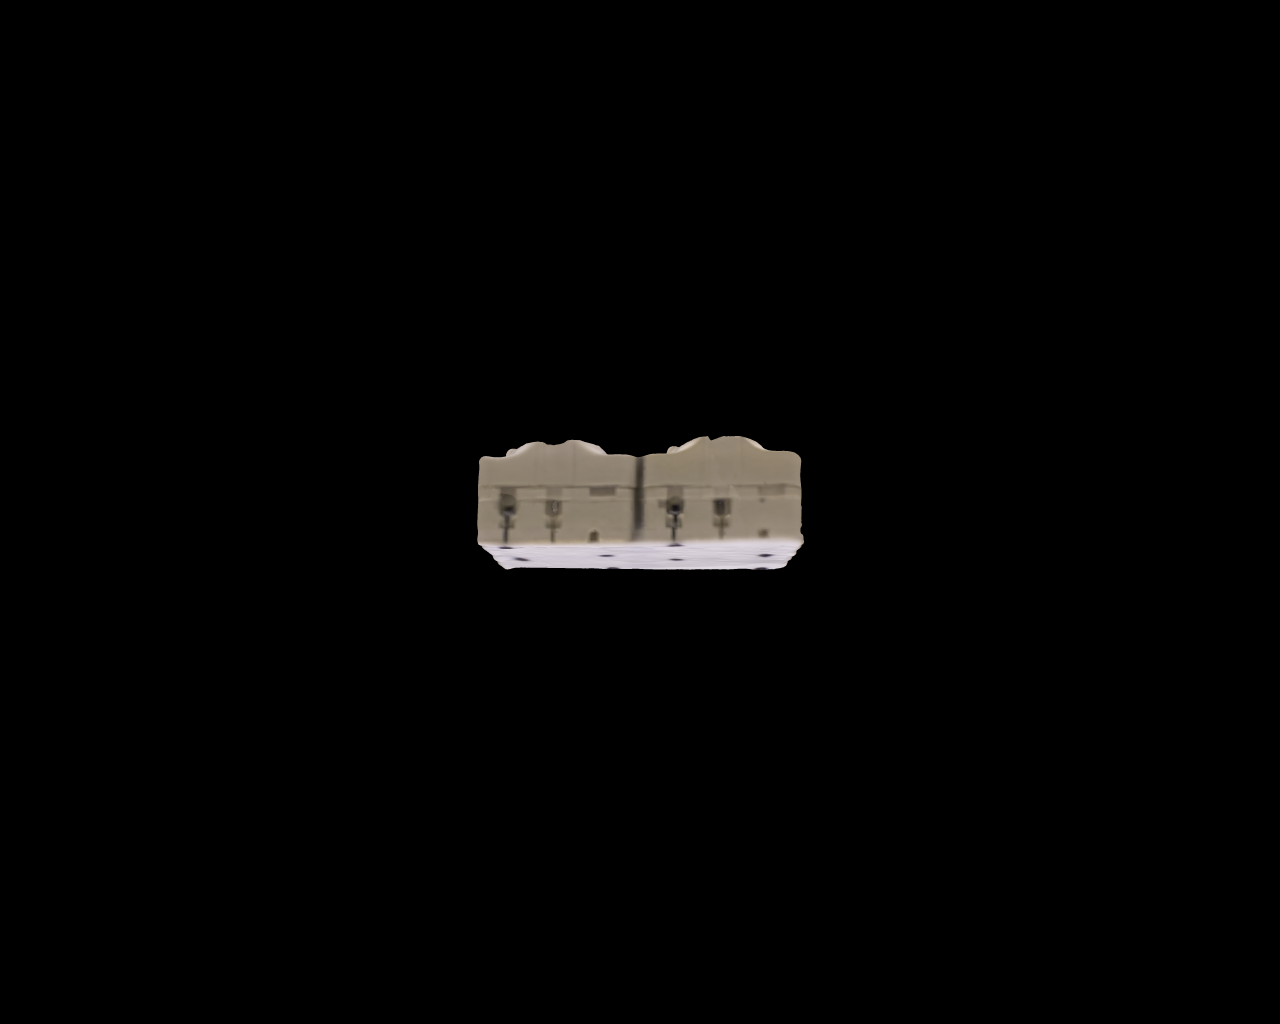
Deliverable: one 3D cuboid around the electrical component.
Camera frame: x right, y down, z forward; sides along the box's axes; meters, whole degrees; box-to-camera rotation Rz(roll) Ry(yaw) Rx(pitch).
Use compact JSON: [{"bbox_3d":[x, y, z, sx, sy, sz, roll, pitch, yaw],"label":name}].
[{"bbox_3d":[0.001,-0.003,0.650,0.186,0.060,0.105,0,-11,2],"label":"electrical component"}]
